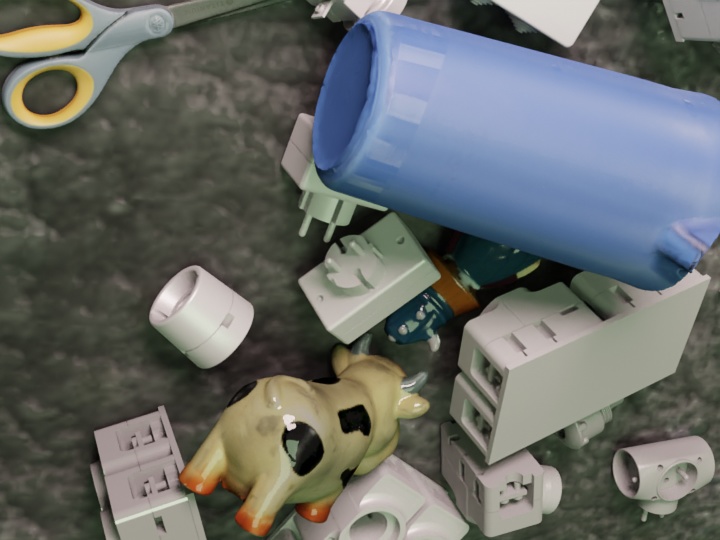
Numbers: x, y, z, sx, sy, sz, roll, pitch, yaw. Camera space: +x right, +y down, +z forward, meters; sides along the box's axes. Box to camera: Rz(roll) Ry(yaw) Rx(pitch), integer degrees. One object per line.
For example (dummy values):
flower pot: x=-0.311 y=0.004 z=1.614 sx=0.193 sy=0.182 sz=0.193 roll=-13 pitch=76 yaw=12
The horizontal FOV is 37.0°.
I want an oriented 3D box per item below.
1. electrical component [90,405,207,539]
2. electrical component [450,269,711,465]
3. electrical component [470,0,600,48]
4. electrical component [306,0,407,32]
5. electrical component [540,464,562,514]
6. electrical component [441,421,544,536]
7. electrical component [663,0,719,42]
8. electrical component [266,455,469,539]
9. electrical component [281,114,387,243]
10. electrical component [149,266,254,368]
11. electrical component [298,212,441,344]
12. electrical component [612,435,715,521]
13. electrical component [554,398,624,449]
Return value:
electrical component: x=-0.139 y=0.207 z=0.764 sx=0.060 sy=0.105 sz=0.186 roll=-17 pitch=120 yaw=-13
electrical component: x=0.160 y=0.056 z=0.806 sx=0.186 sy=0.060 sz=0.105 roll=-21 pitch=139 yaw=-24
electrical component: x=0.116 y=-0.206 z=0.694 sx=0.100 sy=0.048 sz=0.099 roll=23 pitch=105 yaw=-30
electrical component: x=-0.003 y=-0.176 z=0.660 sx=0.055 sy=0.048 sz=0.066 roll=37 pitch=76 yaw=-33
electrical component: x=0.140 y=0.182 z=0.903 sx=0.046 sy=0.040 sz=0.040 roll=11 pitch=110 yaw=-21
electrical component: x=0.103 y=0.162 z=0.848 sx=0.050 sy=0.089 sz=0.055 roll=-12 pitch=119 yaw=-16
electrical component: x=0.263 y=-0.228 z=0.706 sx=0.150 sy=0.062 sz=0.089 roll=-44 pitch=125 yaw=-20
electrical component: x=-0.014 y=0.238 z=0.856 sx=0.105 sy=0.060 sz=0.186 roll=38 pitch=97 yaw=-32
electrical component: x=-0.018 y=-0.055 z=0.716 sx=0.066 sy=0.047 sz=0.076 roll=13 pitch=110 yaw=-27
electrical component: x=-0.107 y=0.030 z=0.720 sx=0.055 sy=0.055 sz=0.047 roll=-45 pitch=119 yaw=4
electrical component: x=0.000 y=0.000 z=0.728 sx=0.083 sy=0.047 sz=0.076 roll=-36 pitch=152 yaw=6
electrical component: x=0.266 y=0.189 z=0.953 sx=0.077 sy=0.044 sz=0.079 roll=-6 pitch=117 yaw=-19
electrical component: x=0.187 y=0.115 z=0.886 sx=0.062 sy=0.048 sz=0.048 roll=-26 pitch=122 yaw=-16
